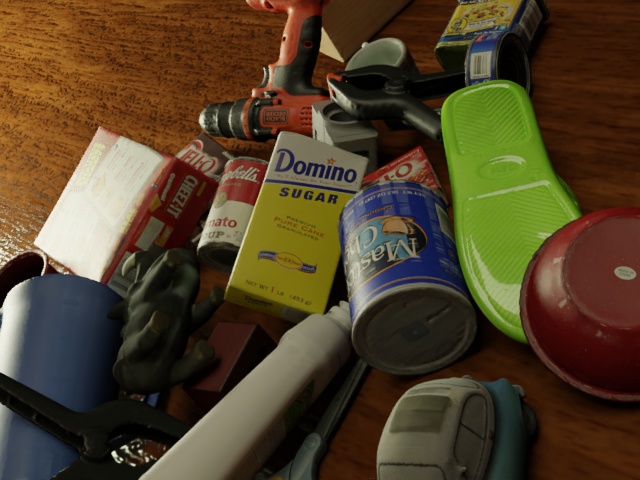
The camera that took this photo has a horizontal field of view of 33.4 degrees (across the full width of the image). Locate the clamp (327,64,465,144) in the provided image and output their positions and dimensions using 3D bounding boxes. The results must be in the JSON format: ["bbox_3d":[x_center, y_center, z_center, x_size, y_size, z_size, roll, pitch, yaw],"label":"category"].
[{"bbox_3d":[0.082,-0.140,1.078,0.172,0.039,0.120,3,36,21],"label":"clamp"}]

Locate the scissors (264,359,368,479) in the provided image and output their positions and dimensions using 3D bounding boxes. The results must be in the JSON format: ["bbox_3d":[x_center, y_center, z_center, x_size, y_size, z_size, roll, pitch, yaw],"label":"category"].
[{"bbox_3d":[0.002,0.185,0.880,0.201,0.016,0.096,-47,40,-12],"label":"scissors"}]

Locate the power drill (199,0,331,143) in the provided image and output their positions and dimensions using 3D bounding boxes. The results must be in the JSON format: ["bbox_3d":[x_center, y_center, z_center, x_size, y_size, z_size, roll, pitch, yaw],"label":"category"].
[{"bbox_3d":[-0.056,-0.205,1.226,0.185,0.057,0.188,4,92,28],"label":"power drill"}]

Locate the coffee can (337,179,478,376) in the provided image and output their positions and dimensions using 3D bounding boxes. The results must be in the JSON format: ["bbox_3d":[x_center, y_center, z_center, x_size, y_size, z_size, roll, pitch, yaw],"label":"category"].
[{"bbox_3d":[0.072,0.030,0.914,0.103,0.102,0.140,-25,39,15],"label":"coffee can"}]

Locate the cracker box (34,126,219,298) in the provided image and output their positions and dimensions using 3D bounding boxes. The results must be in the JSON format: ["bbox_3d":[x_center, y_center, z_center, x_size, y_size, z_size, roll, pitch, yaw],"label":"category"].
[{"bbox_3d":[-0.221,-0.027,1.195,0.214,0.072,0.164,24,84,55],"label":"cracker box"}]

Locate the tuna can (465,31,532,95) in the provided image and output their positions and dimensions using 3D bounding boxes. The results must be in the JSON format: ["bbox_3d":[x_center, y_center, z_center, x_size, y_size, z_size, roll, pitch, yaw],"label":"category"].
[{"bbox_3d":[0.176,-0.161,1.047,0.034,0.086,0.086,-1,50,35],"label":"tuna can"}]

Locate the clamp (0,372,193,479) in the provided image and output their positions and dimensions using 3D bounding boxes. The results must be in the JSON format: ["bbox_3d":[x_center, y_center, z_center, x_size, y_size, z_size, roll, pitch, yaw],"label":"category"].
[{"bbox_3d":[-0.200,0.191,0.914,0.036,0.209,0.164,120,151,-50],"label":"clamp"}]

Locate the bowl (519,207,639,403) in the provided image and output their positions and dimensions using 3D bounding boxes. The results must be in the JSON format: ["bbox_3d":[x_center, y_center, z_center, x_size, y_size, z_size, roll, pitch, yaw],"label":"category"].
[{"bbox_3d":[0.225,0.034,0.782,0.162,0.055,0.162,-7,61,12],"label":"bowl"}]

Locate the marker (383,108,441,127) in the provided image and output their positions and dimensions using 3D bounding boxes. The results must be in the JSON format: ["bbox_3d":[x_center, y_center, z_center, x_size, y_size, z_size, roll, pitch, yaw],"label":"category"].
[{"bbox_3d":[0.116,-0.128,1.114,0.121,0.020,0.020,3,53,40],"label":"marker"}]

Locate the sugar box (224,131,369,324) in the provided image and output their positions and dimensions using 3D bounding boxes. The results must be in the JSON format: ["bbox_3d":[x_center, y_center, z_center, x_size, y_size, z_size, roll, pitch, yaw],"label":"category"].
[{"bbox_3d":[-0.020,-0.012,1.007,0.048,0.093,0.176,118,170,-65],"label":"sugar box"}]

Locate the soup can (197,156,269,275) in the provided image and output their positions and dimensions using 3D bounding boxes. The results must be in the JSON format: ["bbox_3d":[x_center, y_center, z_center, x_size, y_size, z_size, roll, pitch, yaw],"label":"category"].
[{"bbox_3d":[-0.076,-0.022,1.061,0.069,0.068,0.102,-5,56,35],"label":"soup can"}]

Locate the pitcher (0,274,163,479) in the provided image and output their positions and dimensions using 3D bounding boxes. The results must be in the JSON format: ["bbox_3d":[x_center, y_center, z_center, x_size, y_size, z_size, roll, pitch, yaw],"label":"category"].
[{"bbox_3d":[-0.245,0.161,1.025,0.149,0.144,0.243,-32,39,27],"label":"pitcher"}]

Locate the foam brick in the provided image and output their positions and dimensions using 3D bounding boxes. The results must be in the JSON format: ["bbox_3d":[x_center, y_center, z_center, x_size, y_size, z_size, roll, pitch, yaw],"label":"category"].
[{"bbox_3d":[-0.079,0.121,0.981,0.051,0.053,0.078,1,52,39],"label":"foam brick"}]

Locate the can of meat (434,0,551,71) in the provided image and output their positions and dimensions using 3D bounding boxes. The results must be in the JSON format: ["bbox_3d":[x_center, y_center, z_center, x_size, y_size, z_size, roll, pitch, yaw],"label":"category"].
[{"bbox_3d":[0.181,-0.220,1.129,0.102,0.057,0.084,3,54,41],"label":"can of meat"}]

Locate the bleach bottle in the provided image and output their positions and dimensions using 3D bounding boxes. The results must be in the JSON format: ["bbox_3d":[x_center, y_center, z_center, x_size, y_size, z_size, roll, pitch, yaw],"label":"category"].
[{"bbox_3d":[-0.053,0.151,0.907,0.068,0.102,0.250,38,67,16],"label":"bleach bottle"}]

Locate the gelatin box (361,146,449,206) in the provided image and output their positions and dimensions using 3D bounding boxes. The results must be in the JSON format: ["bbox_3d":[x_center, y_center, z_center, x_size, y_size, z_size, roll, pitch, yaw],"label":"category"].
[{"bbox_3d":[0.074,-0.044,1.050,0.089,0.030,0.073,-29,38,11],"label":"gelatin box"}]

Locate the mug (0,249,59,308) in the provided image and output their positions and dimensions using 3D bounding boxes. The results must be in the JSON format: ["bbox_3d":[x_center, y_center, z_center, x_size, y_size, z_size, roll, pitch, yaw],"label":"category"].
[{"bbox_3d":[-0.321,0.063,1.210,0.093,0.081,0.117,-30,38,9],"label":"mug"}]

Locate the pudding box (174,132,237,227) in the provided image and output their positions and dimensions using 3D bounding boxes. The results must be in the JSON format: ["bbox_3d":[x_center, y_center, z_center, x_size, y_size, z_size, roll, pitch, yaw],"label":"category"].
[{"bbox_3d":[-0.140,-0.071,1.242,0.090,0.039,0.114,-42,38,-8],"label":"pudding box"}]

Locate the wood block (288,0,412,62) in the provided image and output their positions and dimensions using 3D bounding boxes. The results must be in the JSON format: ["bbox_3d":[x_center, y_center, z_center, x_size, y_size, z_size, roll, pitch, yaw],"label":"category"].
[{"bbox_3d":[0.061,-0.326,1.308,0.206,0.090,0.090,-43,38,-8],"label":"wood block"}]
